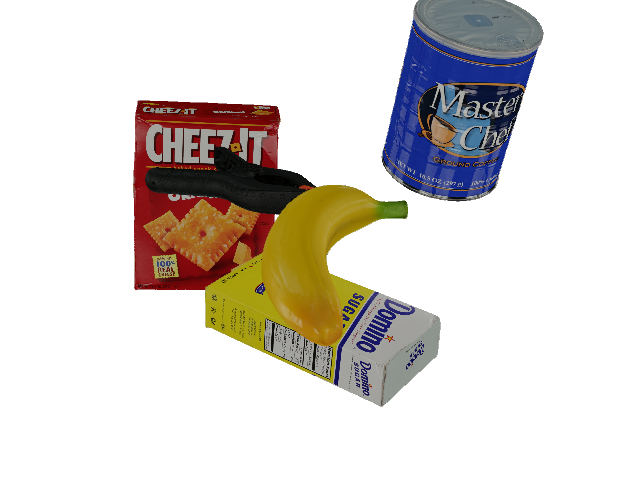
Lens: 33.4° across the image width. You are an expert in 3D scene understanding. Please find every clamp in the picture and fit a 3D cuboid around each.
[{"bbox_3d":[-0.082,-0.054,1.035,0.172,0.039,0.120,18,32,39],"label":"clamp"}]

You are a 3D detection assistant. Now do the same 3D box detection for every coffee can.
[{"bbox_3d":[0.113,-0.118,0.873,0.102,0.140,0.103,7,37,-5],"label":"coffee can"}]

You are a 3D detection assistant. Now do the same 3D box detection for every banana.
[{"bbox_3d":[0.001,0.004,0.628,0.070,0.037,0.197,3,24,15],"label":"banana"}]

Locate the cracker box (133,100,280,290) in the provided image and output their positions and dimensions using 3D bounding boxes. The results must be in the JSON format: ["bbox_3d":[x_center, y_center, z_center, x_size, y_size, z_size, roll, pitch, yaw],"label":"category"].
[{"bbox_3d":[-0.134,-0.049,1.240,0.164,0.214,0.072,1,22,-7],"label":"cracker box"}]

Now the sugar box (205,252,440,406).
[{"bbox_3d":[0.001,0.066,0.875,0.176,0.048,0.093,18,31,29],"label":"sugar box"}]
